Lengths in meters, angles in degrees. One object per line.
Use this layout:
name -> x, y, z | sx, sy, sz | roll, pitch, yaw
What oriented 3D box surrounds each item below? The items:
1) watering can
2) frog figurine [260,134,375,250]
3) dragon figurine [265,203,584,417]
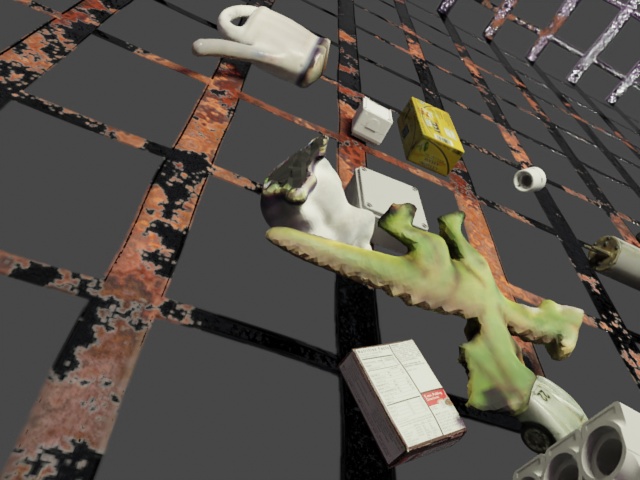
watering can -> -0.097, -0.359, 0.968 | 0.224, 0.102, 0.356 | 26, 36, -7
frog figurine -> 0.002, -0.034, 0.671 | 0.156, 0.122, 0.141 | 54, 21, -34
dragon figurine -> 0.150, 0.082, 0.583 | 0.410, 0.119, 0.248 | 2, 40, -32
